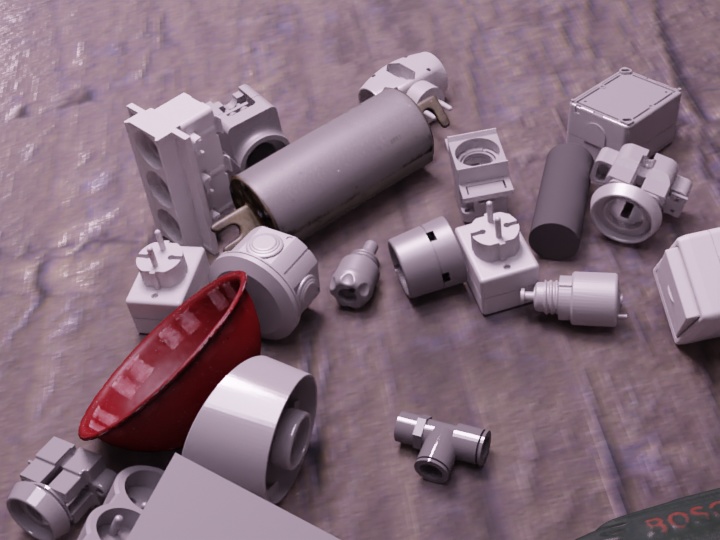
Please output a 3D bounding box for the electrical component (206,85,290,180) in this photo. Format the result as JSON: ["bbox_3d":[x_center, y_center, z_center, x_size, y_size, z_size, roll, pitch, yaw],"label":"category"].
[{"bbox_3d":[-0.096,-0.107,0.947,0.050,0.089,0.056,-31,48,-19],"label":"electrical component"}]

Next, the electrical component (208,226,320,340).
[{"bbox_3d":[-0.073,0.010,0.833,0.080,0.080,0.051,17,45,25],"label":"electrical component"}]

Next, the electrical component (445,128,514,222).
[{"bbox_3d":[0.100,-0.077,0.899,0.042,0.063,0.081,-11,44,1],"label":"electrical component"}]

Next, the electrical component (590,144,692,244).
[{"bbox_3d":[0.219,-0.059,0.861,0.078,0.058,0.057,24,54,13],"label":"electrical component"}]

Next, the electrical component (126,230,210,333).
[{"bbox_3d":[-0.155,0.003,0.857,0.047,0.076,0.065,3,46,13],"label":"electrical component"}]

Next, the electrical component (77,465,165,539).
[{"bbox_3d":[-0.159,0.189,0.675,0.052,0.073,0.138,29,25,0],"label":"electrical component"}]

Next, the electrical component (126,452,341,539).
[{"bbox_3d":[-0.050,0.199,0.599,0.186,0.060,0.105,28,50,-3],"label":"electrical component"}]

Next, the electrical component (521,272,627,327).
[{"bbox_3d":[0.160,0.021,0.804,0.078,0.040,0.040,2,46,13],"label":"electrical component"}]

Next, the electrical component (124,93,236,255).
[{"bbox_3d":[-0.147,-0.082,0.909,0.079,0.121,0.063,31,55,35],"label":"electrical component"}]

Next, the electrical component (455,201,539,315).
[{"bbox_3d":[0.105,-0.018,0.828,0.047,0.076,0.065,-16,44,-5],"label":"electrical component"}]

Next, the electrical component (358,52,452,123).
[{"bbox_3d":[0.052,-0.161,1.008,0.077,0.043,0.079,-34,49,-22],"label":"electrical component"}]

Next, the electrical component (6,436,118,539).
[{"bbox_3d":[-0.208,0.152,0.739,0.066,0.048,0.055,16,42,25],"label":"electrical component"}]

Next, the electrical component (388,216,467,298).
[{"bbox_3d":[0.052,-0.008,0.846,0.047,0.055,0.055,-20,45,-5],"label":"electrical component"}]

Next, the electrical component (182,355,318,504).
[{"bbox_3d":[-0.070,0.107,0.722,0.064,0.099,0.099,14,49,15],"label":"electrical component"}]

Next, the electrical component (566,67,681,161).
[{"bbox_3d":[0.231,-0.128,0.932,0.096,0.061,0.062,-33,48,-32],"label":"electrical component"}]

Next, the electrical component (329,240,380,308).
[{"bbox_3d":[0.000,0.000,0.861,0.035,0.035,0.061,8,45,18],"label":"electrical component"}]

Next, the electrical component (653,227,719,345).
[{"bbox_3d":[0.245,0.014,0.763,0.061,0.096,0.061,-12,73,-1],"label":"electrical component"}]
